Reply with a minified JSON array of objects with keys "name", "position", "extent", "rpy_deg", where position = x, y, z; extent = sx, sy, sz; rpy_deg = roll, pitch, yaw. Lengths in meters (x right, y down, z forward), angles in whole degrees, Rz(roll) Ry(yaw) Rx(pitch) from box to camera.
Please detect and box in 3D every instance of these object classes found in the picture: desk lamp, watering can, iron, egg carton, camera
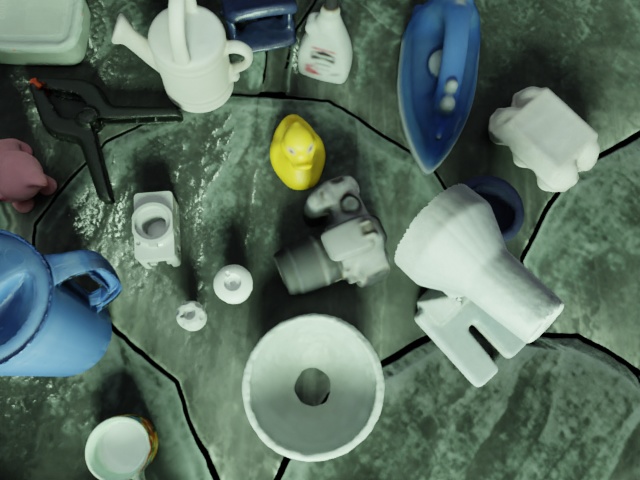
[{"name":"desk lamp","position":[0.180,0.056,0.667],"extent":[0.118,0.213,0.203],"rpy_deg":[-40,79,-13]},{"name":"watering can","position":[-0.179,-0.256,0.748],"extent":[0.173,0.194,0.101],"rpy_deg":[-15,75,-7]},{"name":"iron","position":[0.173,-0.233,0.789],"extent":[0.118,0.141,0.258],"rpy_deg":[7,73,-1]},{"name":"egg carton","position":[0.315,-0.143,0.808],"extent":[0.107,0.069,0.150],"rpy_deg":[-42,80,-13]},{"name":"camera","position":[0.007,0.003,0.731],"extent":[0.137,0.101,0.143],"rpy_deg":[-22,76,-9]}]

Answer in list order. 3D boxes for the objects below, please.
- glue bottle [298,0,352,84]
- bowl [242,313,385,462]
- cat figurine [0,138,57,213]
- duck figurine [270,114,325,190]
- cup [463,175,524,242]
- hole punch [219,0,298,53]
[{"name":"glue bottle","position":[0.010,-0.277,0.776],"extent":[0.078,0.173,0.037],"rpy_deg":[11,73,0]},{"name":"bowl","position":[-0.009,0.178,0.693],"extent":[0.167,0.075,0.167],"rpy_deg":[1,74,-3]},{"name":"cat figurine","position":[-0.394,-0.092,0.727],"extent":[0.067,0.118,0.127],"rpy_deg":[-41,80,-13]},{"name":"duck figurine","position":[-0.030,-0.129,0.776],"extent":[0.077,0.086,0.104],"rpy_deg":[-9,74,-6]},{"name":"cup","position":[0.200,-0.017,0.752],"extent":[0.091,0.095,0.118],"rpy_deg":[41,76,9]},{"name":"hole punch","position":[-0.092,-0.339,0.831],"extent":[0.109,0.091,0.101],"rpy_deg":[-13,75,-7]}]
